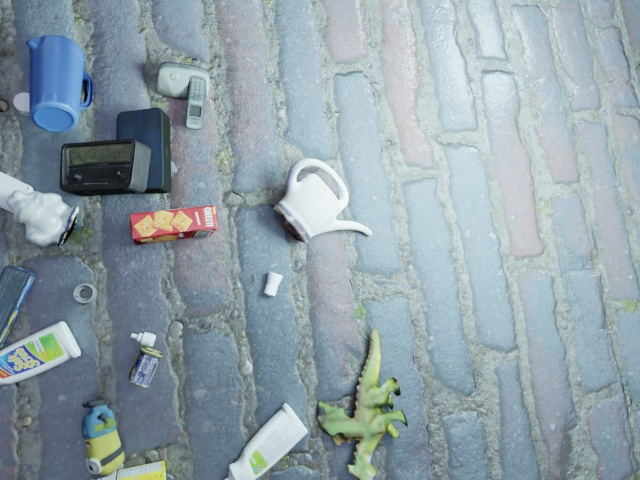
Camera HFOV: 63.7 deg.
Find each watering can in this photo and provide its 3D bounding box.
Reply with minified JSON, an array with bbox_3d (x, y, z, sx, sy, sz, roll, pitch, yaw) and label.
[{"bbox_3d":[0.005,-0.078,1.542,0.226,0.105,0.343,-43,115,-9],"label":"watering can"}]

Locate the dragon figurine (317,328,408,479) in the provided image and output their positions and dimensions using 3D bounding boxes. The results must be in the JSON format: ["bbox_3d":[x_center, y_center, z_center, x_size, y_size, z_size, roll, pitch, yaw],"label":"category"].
[{"bbox_3d":[0.109,0.484,1.485,0.243,0.120,0.415,-11,75,-12],"label":"dragon figurine"}]

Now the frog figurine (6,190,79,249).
[{"bbox_3d":[-0.704,-0.057,1.296,0.159,0.123,0.137,23,92,-15],"label":"frog figurine"}]
